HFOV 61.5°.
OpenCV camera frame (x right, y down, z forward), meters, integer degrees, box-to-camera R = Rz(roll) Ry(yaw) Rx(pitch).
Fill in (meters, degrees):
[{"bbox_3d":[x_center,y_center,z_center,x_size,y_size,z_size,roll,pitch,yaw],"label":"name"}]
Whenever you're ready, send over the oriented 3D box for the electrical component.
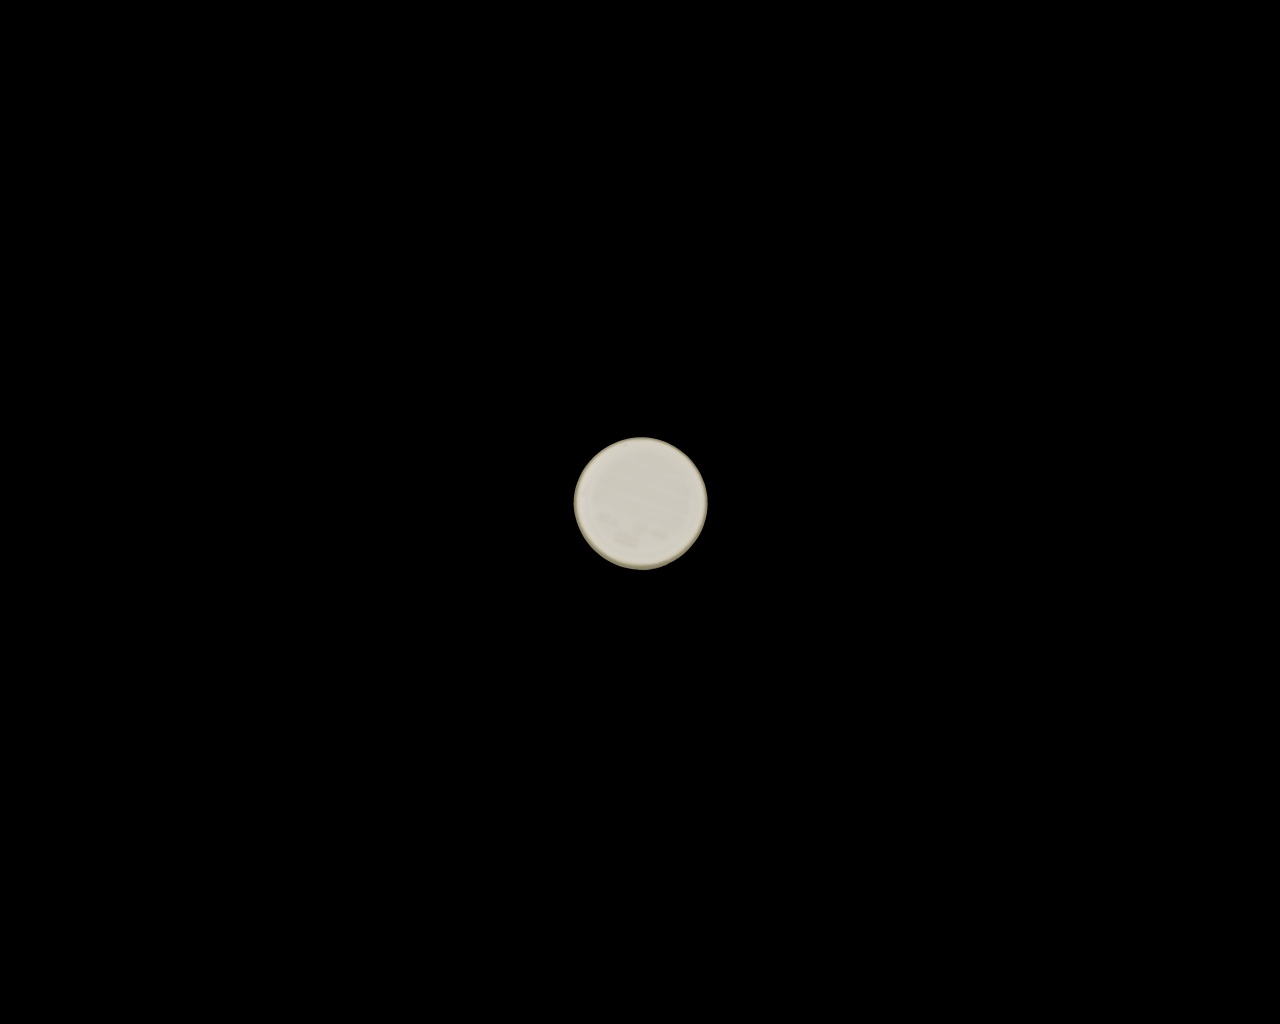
[{"bbox_3d":[0.001,-0.003,0.650,0.080,0.080,0.051,0,-9,0],"label":"electrical component"}]
